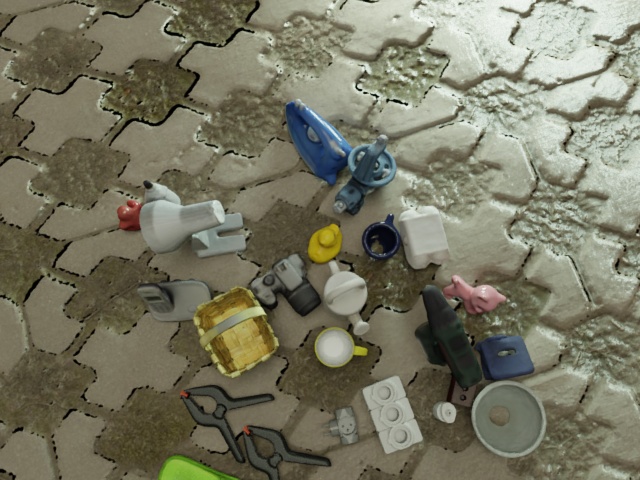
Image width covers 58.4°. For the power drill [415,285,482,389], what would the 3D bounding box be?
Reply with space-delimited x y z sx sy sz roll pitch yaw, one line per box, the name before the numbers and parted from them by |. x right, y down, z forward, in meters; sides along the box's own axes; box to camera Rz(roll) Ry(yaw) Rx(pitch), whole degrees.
power drill | 0.274 0.217 1.277 0.075 0.208 0.229 -26 79 -6

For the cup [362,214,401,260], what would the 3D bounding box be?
cup | 0.148 -0.002 1.384 0.091 0.095 0.118 21 78 4

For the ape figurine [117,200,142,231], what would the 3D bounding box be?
ape figurine | -0.463 -0.061 1.391 0.076 0.092 0.078 34 79 7

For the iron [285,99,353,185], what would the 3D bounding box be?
iron | -0.011 -0.270 1.420 0.119 0.141 0.258 -37 80 -8

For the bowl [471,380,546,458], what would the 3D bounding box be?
bowl | 0.421 0.405 1.304 0.167 0.075 0.167 0 77 -1

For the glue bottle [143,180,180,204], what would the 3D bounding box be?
glue bottle | -0.388 -0.110 1.361 0.078 0.173 0.037 1 77 0

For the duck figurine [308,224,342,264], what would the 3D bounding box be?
duck figurine | 0.013 0.005 1.385 0.077 0.086 0.105 35 79 7

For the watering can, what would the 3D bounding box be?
watering can | 0.062 0.129 1.302 0.172 0.194 0.101 44 80 9

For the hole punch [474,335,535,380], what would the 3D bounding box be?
hole punch | 0.426 0.272 1.327 0.108 0.091 0.101 -9 77 -3

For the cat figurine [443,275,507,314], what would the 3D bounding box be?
cat figurine | 0.364 0.128 1.346 0.127 0.118 0.067 31 78 6

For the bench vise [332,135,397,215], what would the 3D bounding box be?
bench vise | 0.113 -0.150 1.354 0.121 0.220 0.207 19 77 4

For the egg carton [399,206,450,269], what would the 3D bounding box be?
egg carton | 0.253 -0.006 1.400 0.107 0.069 0.150 -12 77 -4

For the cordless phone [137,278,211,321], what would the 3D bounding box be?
cordless phone | -0.329 0.129 1.301 0.147 0.185 0.094 -7 77 -2

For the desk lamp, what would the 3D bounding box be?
desk lamp | -0.288 -0.031 1.324 0.203 0.213 0.118 -10 77 -3

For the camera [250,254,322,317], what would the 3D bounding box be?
camera | -0.072 0.120 1.350 0.143 0.101 0.136 -37 80 -8
